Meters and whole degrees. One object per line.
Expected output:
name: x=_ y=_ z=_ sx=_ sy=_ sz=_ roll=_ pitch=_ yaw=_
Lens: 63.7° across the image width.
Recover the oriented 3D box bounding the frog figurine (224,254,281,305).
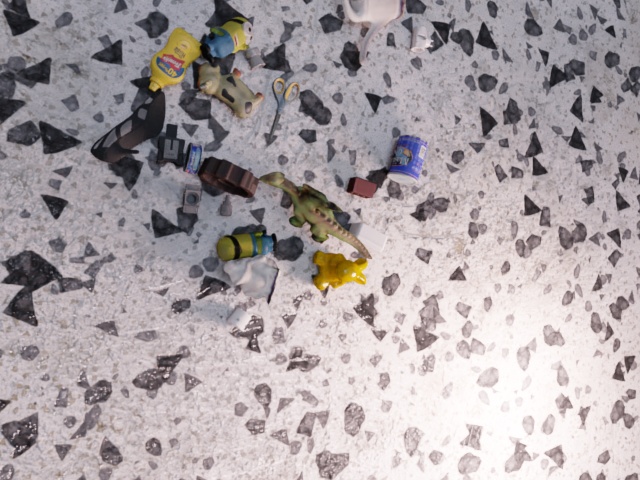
frog figurine: x=-0.202 y=0.101 z=1.498 sx=0.159 sy=0.134 sz=0.125 roll=19 pitch=35 yaw=-5

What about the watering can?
watering can: x=0.176 y=-0.748 z=1.677 sx=0.225 sy=0.347 sz=0.104 roll=-13 pitch=3 yaw=-22

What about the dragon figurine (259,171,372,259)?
dragon figurine: x=0.005 y=-0.075 z=1.495 sx=0.410 sy=0.123 sz=0.241 roll=32 pitch=-9 yaw=1
